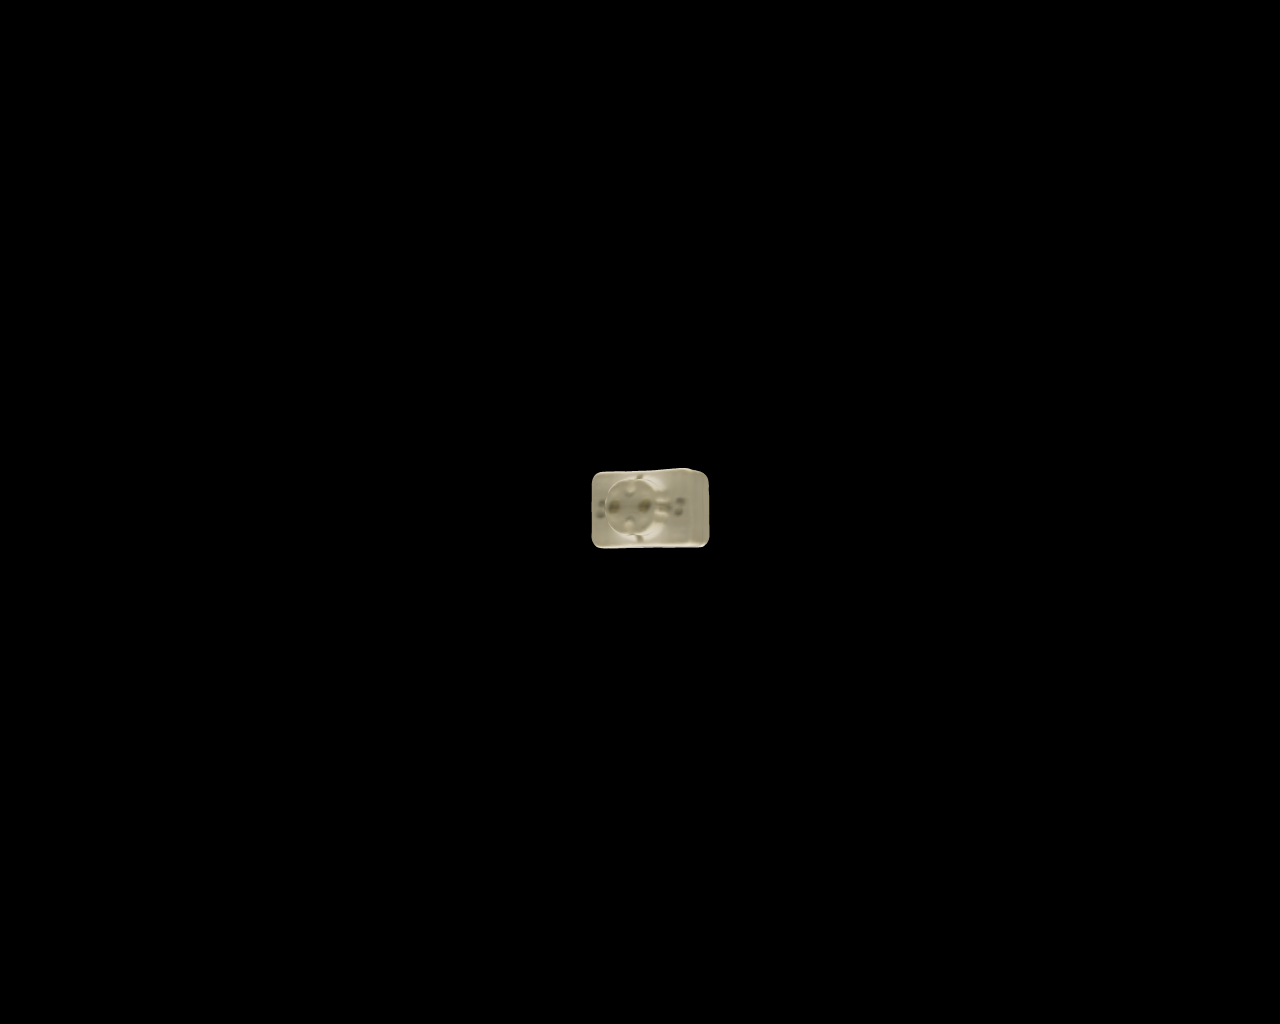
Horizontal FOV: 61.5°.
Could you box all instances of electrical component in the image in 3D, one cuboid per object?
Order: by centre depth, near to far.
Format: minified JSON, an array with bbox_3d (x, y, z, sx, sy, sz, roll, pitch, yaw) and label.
[{"bbox_3d":[0.001,-0.003,0.650,0.066,0.047,0.077,-1,-3,20],"label":"electrical component"}]
